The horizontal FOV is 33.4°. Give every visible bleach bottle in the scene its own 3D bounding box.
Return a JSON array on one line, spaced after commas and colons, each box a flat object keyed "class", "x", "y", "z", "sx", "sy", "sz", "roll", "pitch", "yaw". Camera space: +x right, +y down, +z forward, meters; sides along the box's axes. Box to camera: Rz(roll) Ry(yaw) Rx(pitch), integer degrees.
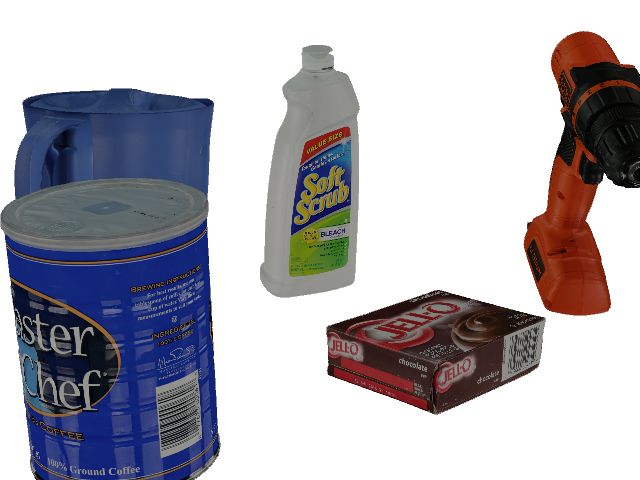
[{"class": "bleach bottle", "x": -0.011, "y": -0.070, "z": 1.074, "sx": 0.102, "sy": 0.251, "sz": 0.068, "roll": -9, "pitch": 28, "yaw": -18}]

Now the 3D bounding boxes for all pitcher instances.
[{"class": "pitcher", "x": -0.150, "y": 0.014, "z": 0.772, "sx": 0.149, "sy": 0.243, "sz": 0.145, "roll": -4, "pitch": 15, "yaw": -23}]

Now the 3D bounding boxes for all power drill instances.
[{"class": "power drill", "x": 0.200, "y": -0.039, "z": 0.789, "sx": 0.057, "sy": 0.188, "sz": 0.184, "roll": 3, "pitch": 35, "yaw": -1}]

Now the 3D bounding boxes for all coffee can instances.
[{"class": "coffee can", "x": -0.106, "y": 0.048, "z": 0.556, "sx": 0.103, "sy": 0.140, "sz": 0.103, "roll": -1, "pitch": 19, "yaw": 0}]

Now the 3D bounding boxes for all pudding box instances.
[{"class": "pudding box", "x": 0.073, "y": 0.067, "z": 0.674, "sx": 0.113, "sy": 0.039, "sz": 0.090, "roll": -12, "pitch": 19, "yaw": -44}]
